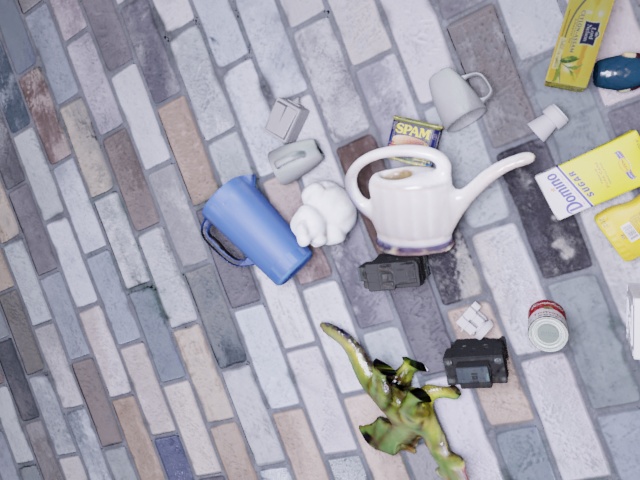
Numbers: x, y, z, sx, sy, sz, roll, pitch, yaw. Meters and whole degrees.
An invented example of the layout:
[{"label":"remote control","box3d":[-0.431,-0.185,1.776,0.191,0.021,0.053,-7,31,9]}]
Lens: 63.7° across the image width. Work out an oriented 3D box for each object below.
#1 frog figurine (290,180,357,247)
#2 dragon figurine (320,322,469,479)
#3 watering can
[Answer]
[{"label":"frog figurine","box3d":[0.003,-0.053,1.056,0.122,0.161,0.137,-16,93,23]},{"label":"dragon figurine","box3d":[0.143,0.362,1.101,0.414,0.123,0.238,30,117,25]},{"label":"watering can","box3d":[0.214,-0.072,0.969,0.347,0.106,0.220,3,119,23]}]
